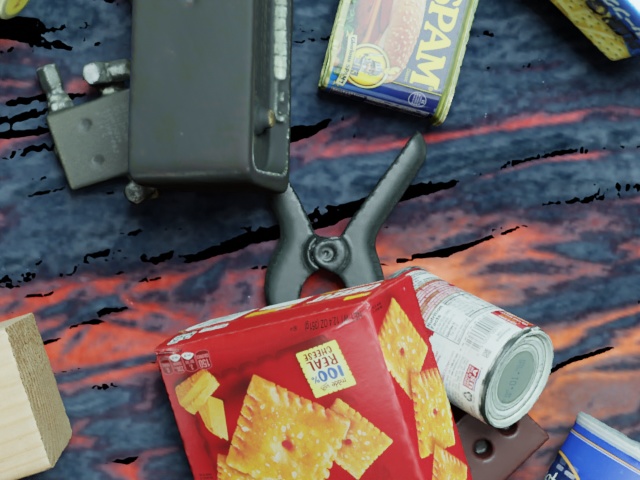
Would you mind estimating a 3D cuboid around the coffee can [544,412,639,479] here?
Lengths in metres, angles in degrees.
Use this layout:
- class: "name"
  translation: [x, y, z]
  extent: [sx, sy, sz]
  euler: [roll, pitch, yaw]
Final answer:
- class: "coffee can"
  translation: [0.181, 0.198, 0.694]
  extent: [0.102, 0.103, 0.140]
  euler: [29, 90, -6]

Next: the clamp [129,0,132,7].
- class: "clamp"
  translation: [-0.135, -0.222, 0.677]
  extent: [0.164, 0.036, 0.210]
  euler: [26, 89, 3]

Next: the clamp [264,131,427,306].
- class: "clamp"
  translation: [-0.005, 0.001, 0.703]
  extent: [0.120, 0.039, 0.171]
  euler: [13, 90, 8]

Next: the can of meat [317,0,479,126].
- class: "can of meat"
  translation: [0.051, -0.134, 0.691]
  extent: [0.084, 0.057, 0.102]
  euler: [15, 91, -3]

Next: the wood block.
- class: "wood block"
  translation: [-0.271, 0.121, 0.659]
  extent: [0.206, 0.091, 0.090]
  euler: [-17, 94, -4]

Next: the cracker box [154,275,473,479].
- class: "cracker box"
  translation: [0.004, 0.144, 0.654]
  extent: [0.164, 0.072, 0.214]
  euler: [-14, 95, 32]

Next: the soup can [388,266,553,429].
- class: "soup can"
  translation: [0.086, 0.066, 0.671]
  extent: [0.068, 0.102, 0.068]
  euler: [-23, 126, -36]

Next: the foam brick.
- class: "foam brick"
  translation: [0.103, 0.134, 0.710]
  extent: [0.078, 0.051, 0.053]
  euler: [-44, 96, -2]
